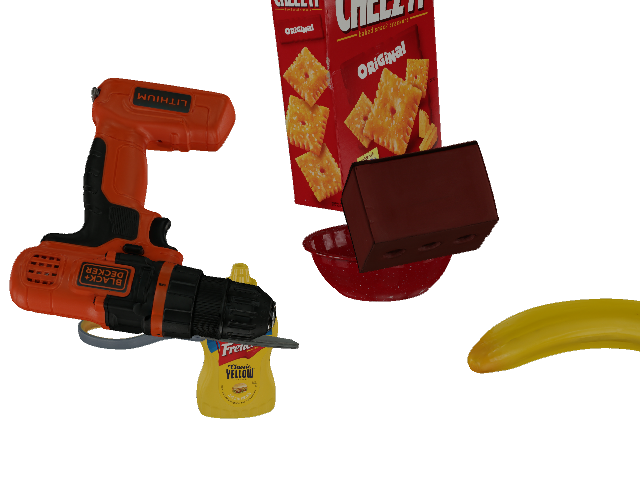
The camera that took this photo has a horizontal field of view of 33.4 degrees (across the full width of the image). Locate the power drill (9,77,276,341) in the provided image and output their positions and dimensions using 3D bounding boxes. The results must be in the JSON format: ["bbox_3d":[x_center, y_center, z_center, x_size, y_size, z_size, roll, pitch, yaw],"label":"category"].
[{"bbox_3d":[-0.113,-0.021,0.767,0.184,0.187,0.057,9,-28,-2],"label":"power drill"}]

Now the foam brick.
[{"bbox_3d":[0.057,-0.019,0.624,0.078,0.051,0.053,-11,-20,-11],"label":"foam brick"}]

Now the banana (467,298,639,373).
[{"bbox_3d":[0.202,0.071,0.786,0.197,0.037,0.069,2,33,-4],"label":"banana"}]

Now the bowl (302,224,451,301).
[{"bbox_3d":[0.063,0.024,1.087,0.162,0.055,0.162,-3,13,0],"label":"bowl"}]

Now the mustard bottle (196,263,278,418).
[{"bbox_3d":[-0.100,0.119,1.292,0.096,0.192,0.058,-1,19,-12],"label":"mustard bottle"}]

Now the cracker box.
[{"bbox_3d":[0.040,-0.153,0.985,0.072,0.214,0.163,12,26,38],"label":"cracker box"}]

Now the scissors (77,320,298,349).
[{"bbox_3d":[-0.125,0.074,1.007,0.201,0.016,0.096,-1,33,-8],"label":"scissors"}]
